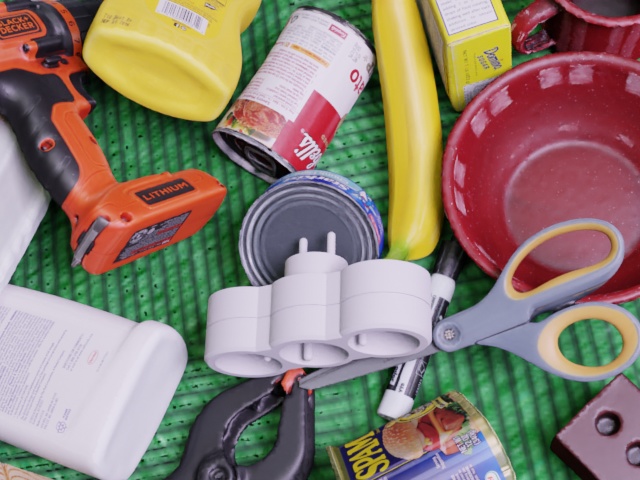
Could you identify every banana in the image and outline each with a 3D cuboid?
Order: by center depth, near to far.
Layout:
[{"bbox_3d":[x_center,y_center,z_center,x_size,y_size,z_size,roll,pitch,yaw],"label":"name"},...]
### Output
[{"bbox_3d":[0.056,-0.071,0.665,0.037,0.069,0.198,-6,77,12],"label":"banana"}]

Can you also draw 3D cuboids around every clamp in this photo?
[{"bbox_3d":[-0.050,0.153,0.624,0.120,0.039,0.171,39,81,21],"label":"clamp"}]

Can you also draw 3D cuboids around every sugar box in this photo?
[{"bbox_3d":[0.078,-0.180,0.692,0.048,0.093,0.176,-16,68,4],"label":"sugar box"}]

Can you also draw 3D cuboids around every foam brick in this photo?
[{"bbox_3d":[0.172,0.121,0.583,0.053,0.051,0.078,-42,68,-6],"label":"foam brick"}]

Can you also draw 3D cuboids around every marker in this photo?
[{"bbox_3d":[0.064,0.053,0.648,0.020,0.020,0.121,18,75,17],"label":"marker"}]

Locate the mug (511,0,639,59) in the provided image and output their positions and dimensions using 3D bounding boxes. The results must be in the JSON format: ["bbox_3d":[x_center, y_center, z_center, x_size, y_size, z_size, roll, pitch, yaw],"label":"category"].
[{"bbox_3d":[0.170,-0.152,0.665,0.117,0.081,0.093,-33,74,-2],"label":"mug"}]

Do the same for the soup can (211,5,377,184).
[{"bbox_3d":[-0.015,-0.092,0.692,0.069,0.068,0.102,27,77,19],"label":"soup can"}]

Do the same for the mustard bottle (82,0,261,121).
[{"bbox_3d":[-0.088,-0.168,0.719,0.096,0.058,0.191,23,46,-13],"label":"mustard bottle"}]

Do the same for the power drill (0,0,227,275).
[{"bbox_3d":[-0.147,-0.078,0.690,0.188,0.057,0.184,49,42,12],"label":"power drill"}]

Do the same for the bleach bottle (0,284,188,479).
[{"bbox_3d":[-0.216,0.064,0.680,0.251,0.068,0.102,19,72,20],"label":"bleach bottle"}]

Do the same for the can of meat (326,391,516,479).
[{"bbox_3d":[0.055,0.129,0.579,0.084,0.102,0.057,-26,97,-2],"label":"can of meat"}]

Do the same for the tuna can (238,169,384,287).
[{"bbox_3d":[-0.004,0.001,0.651,0.086,0.033,0.086,4,109,11],"label":"tuna can"}]

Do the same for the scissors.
[{"bbox_3d":[0.090,0.065,0.596,0.202,0.016,0.096,-36,77,15],"label":"scissors"}]

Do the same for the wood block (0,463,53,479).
[{"bbox_3d":[-0.255,0.211,0.618,0.206,0.090,0.091,-20,66,4],"label":"wood block"}]

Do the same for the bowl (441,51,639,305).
[{"bbox_3d":[0.155,-0.030,0.640,0.162,0.055,0.162,-4,69,10],"label":"bowl"}]
